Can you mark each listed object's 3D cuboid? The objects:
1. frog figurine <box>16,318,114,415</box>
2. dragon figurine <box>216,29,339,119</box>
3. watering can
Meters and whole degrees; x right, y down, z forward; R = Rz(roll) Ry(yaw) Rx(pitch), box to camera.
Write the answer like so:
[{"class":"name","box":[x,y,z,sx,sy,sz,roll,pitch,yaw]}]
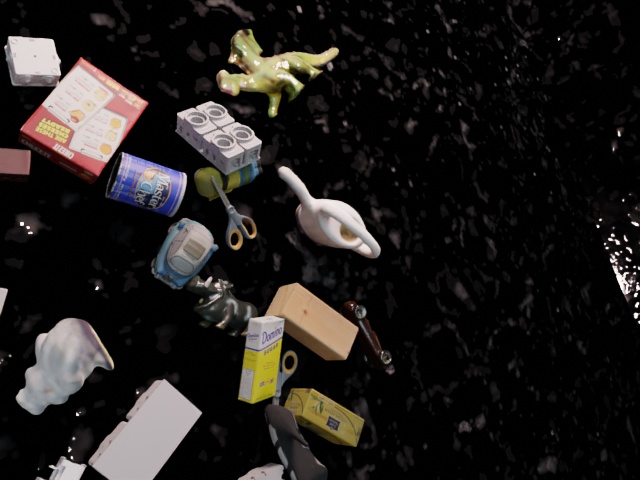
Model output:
[{"class":"frog figurine","box":[-0.473,0.223,0.925,0.161,0.120,0.139,-32,62,-29]},{"class":"dragon figurine","box":[-0.130,-0.490,1.407,0.242,0.120,0.418,41,55,-8]},{"class":"watering can","box":[0.004,-0.065,1.287,0.344,0.224,0.105,39,76,-19]}]
